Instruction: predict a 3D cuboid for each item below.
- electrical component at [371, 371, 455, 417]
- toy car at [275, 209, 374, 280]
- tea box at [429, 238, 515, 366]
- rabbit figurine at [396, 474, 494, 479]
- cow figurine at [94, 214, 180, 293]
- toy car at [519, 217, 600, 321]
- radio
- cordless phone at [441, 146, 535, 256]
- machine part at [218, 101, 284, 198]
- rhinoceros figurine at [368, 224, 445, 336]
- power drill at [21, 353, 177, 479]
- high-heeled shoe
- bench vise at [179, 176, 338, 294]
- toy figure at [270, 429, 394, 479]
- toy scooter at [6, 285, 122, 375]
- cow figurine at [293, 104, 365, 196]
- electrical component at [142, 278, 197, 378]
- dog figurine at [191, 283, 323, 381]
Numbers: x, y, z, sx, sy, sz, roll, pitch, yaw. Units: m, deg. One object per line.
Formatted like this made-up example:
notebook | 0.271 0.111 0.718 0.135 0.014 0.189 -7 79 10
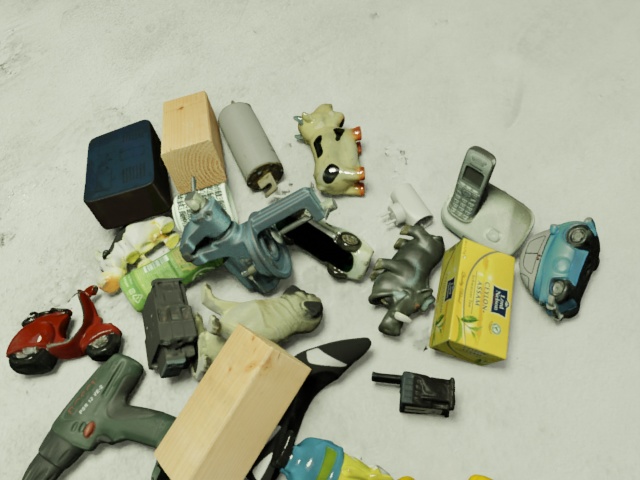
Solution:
electrical component | 0.133 0.221 0.780 0.119 0.074 0.048 5 62 5
toy car | -0.002 -0.003 0.916 0.202 0.073 0.056 32 34 22
tea box | 0.235 0.095 0.825 0.098 0.068 0.169 19 63 -10
rabbit figurine | 0.158 0.362 0.676 0.173 0.122 0.162 24 90 -6
cow figurine | -0.340 0.013 0.954 0.098 0.068 0.167 34 67 28
toy car | 0.370 0.040 0.846 0.103 0.109 0.161 18 75 41
radio | -0.358 -0.125 0.996 0.131 0.073 0.230 -20 43 -3
cordless phone | 0.278 -0.065 0.858 0.147 0.184 0.089 38 68 23
machine part | -0.134 -0.181 1.030 0.079 0.079 0.243 -24 60 -7
rhinoceros figurine | 0.139 0.066 0.871 0.112 0.073 0.190 29 65 7
power drill | -0.299 0.297 0.795 0.208 0.085 0.232 13 61 22
high-heeled shoe | -0.014 0.247 0.782 0.249 0.086 0.145 -26 63 -1
bench vise | -0.092 -0.022 0.845 0.241 0.223 0.129 -27 24 16
toy figure | 0.019 0.322 0.718 0.180 0.082 0.089 27 83 -7
toy scooter | -0.420 0.143 0.889 0.184 0.075 0.135 -10 61 -3
cow figurine | 0.017 -0.172 1.008 0.127 0.085 0.195 -4 62 -2
electrical component | -0.237 0.142 0.839 0.058 0.114 0.134 -2 54 -27
dog figurine | -0.098 0.154 0.847 0.190 0.172 0.121 7 41 -25
